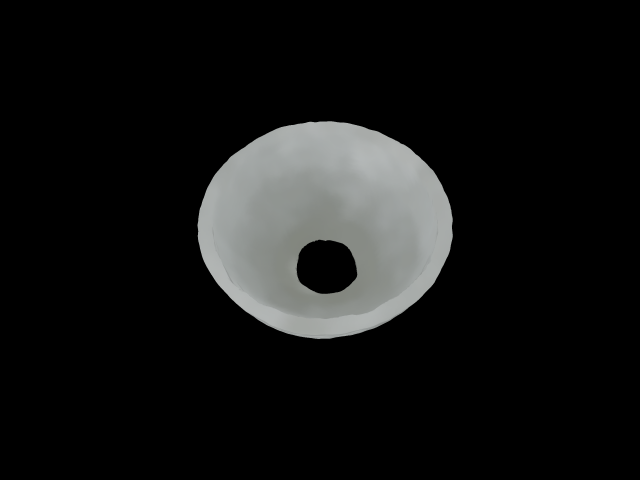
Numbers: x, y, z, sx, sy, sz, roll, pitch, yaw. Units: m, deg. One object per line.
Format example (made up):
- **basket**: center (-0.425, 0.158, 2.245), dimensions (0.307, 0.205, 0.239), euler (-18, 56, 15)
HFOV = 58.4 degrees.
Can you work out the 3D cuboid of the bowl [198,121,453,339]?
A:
- **bowl**: center (0.004, 0.001, 0.400), dimensions (0.167, 0.075, 0.167), euler (0, 57, 0)
